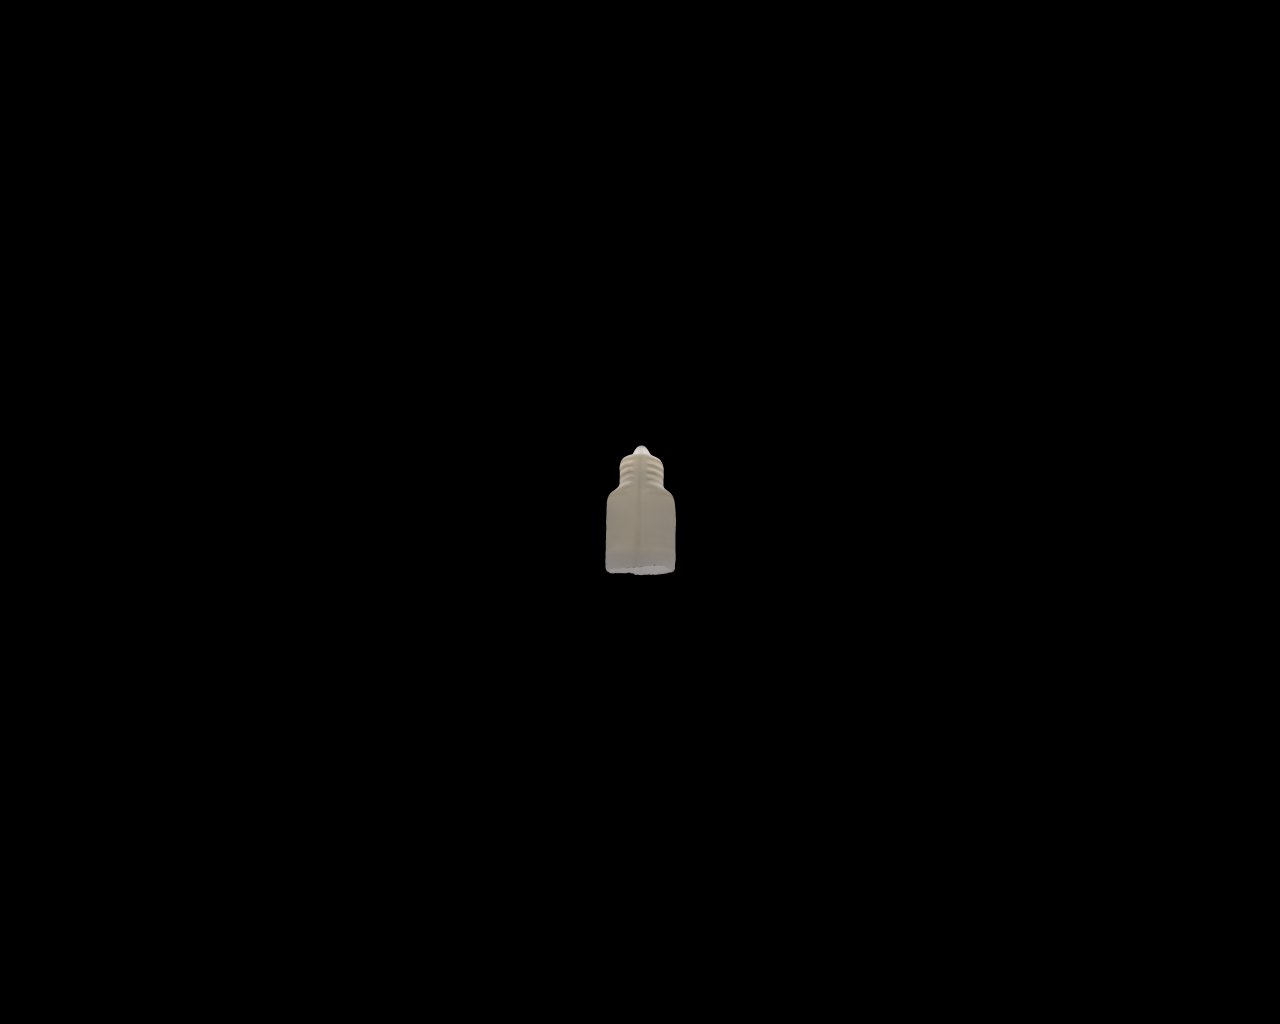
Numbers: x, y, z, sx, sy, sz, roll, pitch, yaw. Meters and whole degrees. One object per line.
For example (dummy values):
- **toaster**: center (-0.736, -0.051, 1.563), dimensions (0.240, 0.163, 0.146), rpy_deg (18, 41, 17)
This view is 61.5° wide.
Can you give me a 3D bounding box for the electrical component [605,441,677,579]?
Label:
- **electrical component**: center (0.001, -0.003, 0.650), dimensions (0.043, 0.081, 0.043), rpy_deg (0, -11, 0)
